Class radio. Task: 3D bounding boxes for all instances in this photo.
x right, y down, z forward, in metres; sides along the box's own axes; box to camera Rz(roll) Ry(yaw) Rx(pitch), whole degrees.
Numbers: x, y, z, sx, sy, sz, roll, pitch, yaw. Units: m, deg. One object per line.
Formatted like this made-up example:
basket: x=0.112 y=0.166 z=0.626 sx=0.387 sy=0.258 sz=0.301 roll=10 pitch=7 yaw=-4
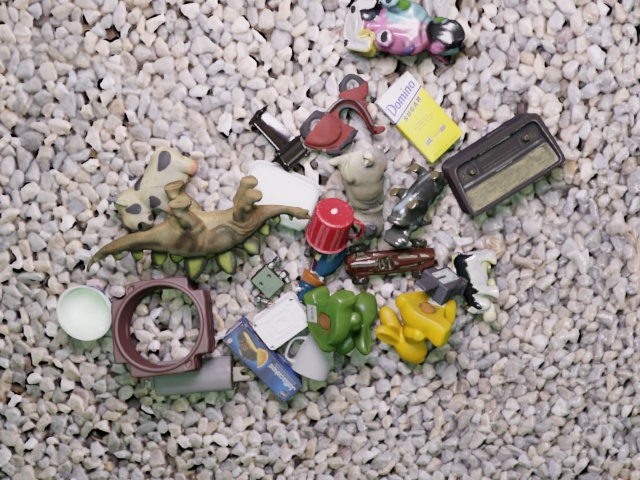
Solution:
radio: x=0.384 y=-0.163 z=1.145 sx=0.230 sy=0.073 sz=0.131 roll=-32 pitch=100 yaw=2

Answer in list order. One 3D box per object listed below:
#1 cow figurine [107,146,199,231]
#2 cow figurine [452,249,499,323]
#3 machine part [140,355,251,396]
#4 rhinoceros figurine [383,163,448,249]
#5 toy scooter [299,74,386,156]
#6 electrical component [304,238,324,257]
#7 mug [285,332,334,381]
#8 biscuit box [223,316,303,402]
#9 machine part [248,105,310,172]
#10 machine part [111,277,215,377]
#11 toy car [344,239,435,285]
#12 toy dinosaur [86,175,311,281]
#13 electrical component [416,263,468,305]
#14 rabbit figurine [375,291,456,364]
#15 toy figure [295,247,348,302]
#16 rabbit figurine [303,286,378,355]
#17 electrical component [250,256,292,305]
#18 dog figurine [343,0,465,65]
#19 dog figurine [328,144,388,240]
cow figurine: x=-0.350 y=-0.105 z=1.115 sx=0.127 sy=0.085 sz=0.195 roll=30 pitch=100 yaw=-14
cow figurine: x=0.345 y=0.105 z=1.194 sx=0.098 sy=0.068 sz=0.167 roll=-6 pitch=97 yaw=4
machine part: x=-0.276 y=0.300 z=1.193 sx=0.243 sy=0.079 sz=0.079 roll=-4 pitch=100 yaw=-1
rhinoceros figurine: x=0.197 y=-0.071 z=1.143 sx=0.073 sy=0.112 sz=0.190 roll=29 pitch=82 yaw=34
toy scooter: x=0.055 y=-0.240 z=1.113 sx=0.135 sy=0.075 sz=0.184 roll=43 pitch=92 yaw=-3
electrical component: x=-0.002 y=-0.004 z=1.160 sx=0.063 sy=0.094 sz=0.021 roll=-10 pitch=134 yaw=31
mug: x=-0.018 y=0.245 z=1.199 sx=0.109 sy=0.081 sz=0.107 roll=23 pitch=87 yaw=-4
biscuit box: x=-0.125 y=0.267 z=1.203 sx=0.063 sy=0.059 sz=0.202 roll=-42 pitch=100 yaw=4
machine part: x=-0.090 y=-0.213 z=1.122 sx=0.084 sy=0.039 sz=0.139 roll=-42 pitch=94 yaw=-22
machine part: x=-0.330 y=0.182 z=1.135 sx=0.202 sy=0.087 sz=0.201 roll=-7 pitch=80 yaw=0
toy car: x=0.155 y=0.048 z=1.183 sx=0.202 sy=0.053 sz=0.089 roll=-4 pitch=97 yaw=-1
toy dinosaur: x=-0.251 y=-0.014 z=1.079 sx=0.472 sy=0.105 sz=0.198 roll=-5 pitch=124 yaw=0
electrical component: x=0.252 y=0.098 z=1.152 sx=0.119 sy=0.075 sz=0.047 roll=-18 pitch=135 yaw=-37
rabbit figurine: x=0.203 y=0.204 z=1.179 sx=0.162 sy=0.122 sz=0.173 roll=12 pitch=128 yaw=6
toy figure: x=0.001 y=0.069 z=1.177 sx=0.064 sy=0.058 sz=0.154 roll=38 pitch=101 yaw=-3
rabbit figurine: x=0.068 y=0.168 z=1.148 sx=0.170 sy=0.121 sz=0.159 roll=-9 pitch=89 yaw=-44
electrical component: x=-0.108 y=0.095 z=1.181 sx=0.102 sy=0.045 sz=0.078 roll=-38 pitch=101 yaw=4
dog figurine: x=0.180 y=-0.414 z=1.083 sx=0.219 sy=0.192 sz=0.108 roll=0 pitch=99 yaw=-38
dog figurine: x=0.100 y=-0.090 z=1.099 sx=0.121 sy=0.172 sz=0.190 roll=-16 pitch=96 yaw=5
